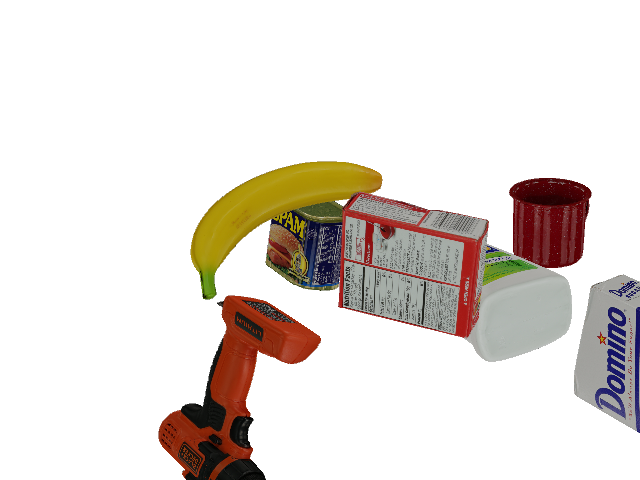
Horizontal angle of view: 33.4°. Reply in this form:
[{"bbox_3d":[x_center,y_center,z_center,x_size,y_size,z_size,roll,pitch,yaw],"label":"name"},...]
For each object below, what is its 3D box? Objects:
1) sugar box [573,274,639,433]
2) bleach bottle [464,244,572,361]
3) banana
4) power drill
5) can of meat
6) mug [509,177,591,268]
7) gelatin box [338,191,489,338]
[{"bbox_3d":[0.255,0.100,0.719,0.048,0.093,0.176,-16,30,-38],"label":"sugar box"},{"bbox_3d":[0.123,0.033,1.010,0.102,0.068,0.251,-14,21,-22],"label":"bleach bottle"},{"bbox_3d":[-0.039,-0.025,0.899,0.197,0.069,0.037,-34,-7,-24],"label":"banana"},{"bbox_3d":[-0.069,0.160,1.009,0.057,0.188,0.185,14,12,-48],"label":"power drill"},{"bbox_3d":[-0.015,-0.002,1.139,0.057,0.084,0.102,-3,21,-31],"label":"can of meat"},{"bbox_3d":[0.275,-0.023,1.252,0.117,0.081,0.093,-23,30,-38],"label":"mug"},{"bbox_3d":[0.057,0.015,0.665,0.089,0.073,0.030,13,34,19],"label":"gelatin box"}]
